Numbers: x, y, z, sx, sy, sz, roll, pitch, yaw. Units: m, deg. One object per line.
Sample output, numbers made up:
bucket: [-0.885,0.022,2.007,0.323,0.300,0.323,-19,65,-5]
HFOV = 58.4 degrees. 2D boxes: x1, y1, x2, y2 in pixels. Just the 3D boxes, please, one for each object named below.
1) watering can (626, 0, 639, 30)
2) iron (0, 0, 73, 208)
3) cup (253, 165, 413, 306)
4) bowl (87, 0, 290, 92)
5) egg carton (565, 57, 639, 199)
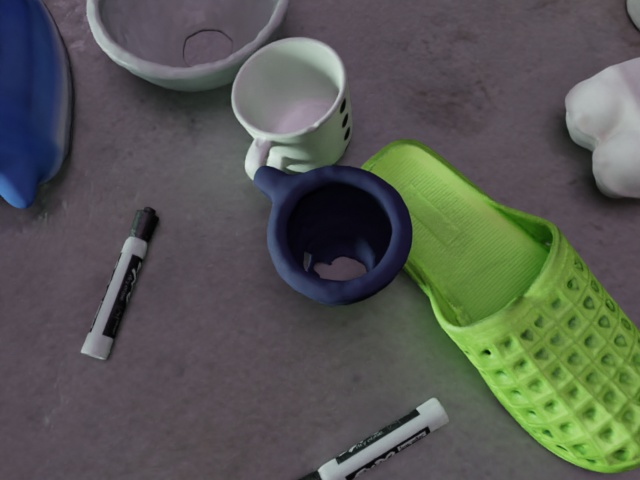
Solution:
watering can: [0.321,-0.236,0.422,0.101,0.194,0.173,-9,68,0]
iron: [-0.280,-0.153,0.449,0.118,0.141,0.258,-8,68,0]
cup: [0.004,0.001,0.398,0.117,0.095,0.092,37,75,16]
bowl: [-0.104,-0.188,0.490,0.167,0.075,0.167,-1,68,3]
egg carton: [0.269,-0.090,0.434,0.150,0.069,0.107,-18,69,-4]
